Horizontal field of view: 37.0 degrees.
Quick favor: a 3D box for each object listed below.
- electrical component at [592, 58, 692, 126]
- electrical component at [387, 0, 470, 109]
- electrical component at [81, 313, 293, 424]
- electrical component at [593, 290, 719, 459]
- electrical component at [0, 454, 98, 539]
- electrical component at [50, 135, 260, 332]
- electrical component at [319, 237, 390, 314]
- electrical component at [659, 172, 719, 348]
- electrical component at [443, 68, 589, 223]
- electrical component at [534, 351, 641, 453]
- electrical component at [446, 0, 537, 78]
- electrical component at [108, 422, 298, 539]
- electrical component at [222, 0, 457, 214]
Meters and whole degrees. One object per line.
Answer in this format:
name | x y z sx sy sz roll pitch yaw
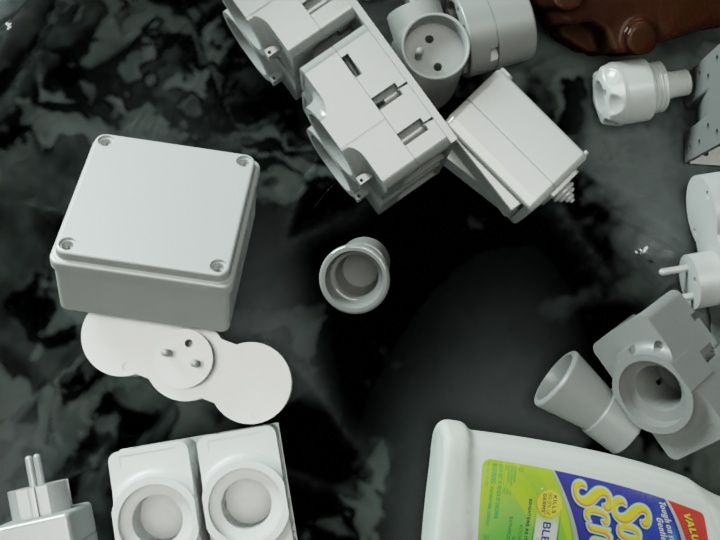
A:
electrical component | 0.192 -0.122 0.727 0.062 0.043 0.043 -10 84 -4
electrical component | 0.041 -0.152 0.708 0.043 0.077 0.079 -16 84 -4
electrical component | -0.110 0.057 0.681 0.138 0.073 0.052 20 84 0
electrical component | 0.199 0.068 0.686 0.056 0.050 0.089 -27 79 -44
electrical component | -0.198 0.153 0.672 0.047 0.065 0.076 -12 84 -3
electrical component | -0.125 -0.024 0.676 0.109 0.056 0.108 8 49 -1
electrical component | 0.000 0.000 0.695 0.044 0.065 0.044 1 101 6
electrical component | 0.235 0.005 0.710 0.074 0.052 0.138 -9 85 -3
electrical component | 0.100 -0.073 0.709 0.061 0.061 0.096 -44 87 -6
electrical component | 0.153 0.089 0.704 0.065 0.044 0.044 37 84 -3
electrical component | 0.088 -0.161 0.722 0.047 0.055 0.055 -14 84 -7
electrical component | -0.089 0.197 0.674 0.105 0.060 0.186 -10 84 -3
electrical component | -0.023 -0.130 0.689 0.060 0.105 0.186 -35 86 -5
